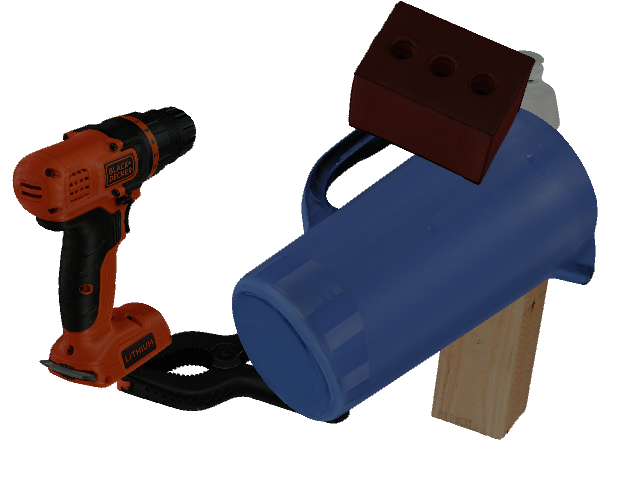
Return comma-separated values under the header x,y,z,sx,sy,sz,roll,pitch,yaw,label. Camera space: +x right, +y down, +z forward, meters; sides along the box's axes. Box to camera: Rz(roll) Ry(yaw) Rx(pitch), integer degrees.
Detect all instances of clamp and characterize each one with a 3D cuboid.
x,y,z,sx,sy,sz,roll,pitch,yaw,label
-0.081,0.123,0.990,0.209,0.036,0.165,-8,36,-17,clamp

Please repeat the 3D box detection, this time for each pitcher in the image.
x,y,z,sx,sy,sz,roll,pitch,yaw,label
0.056,0.007,0.729,0.242,0.145,0.149,-32,25,-27,pitcher

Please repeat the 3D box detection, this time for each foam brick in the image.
x,y,z,sx,sy,sz,roll,pitch,yaw,label
0.060,-0.075,0.542,0.078,0.053,0.051,26,-22,12,foam brick

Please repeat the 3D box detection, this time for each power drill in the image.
x,y,z,sx,sy,sz,roll,pitch,yaw,label
-0.152,0.001,0.800,0.057,0.188,0.184,11,23,27,power drill

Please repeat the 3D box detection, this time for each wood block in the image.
x,y,z,sx,sy,sz,roll,pitch,yaw,label
0.194,0.106,1.210,0.090,0.206,0.090,16,24,25,wood block

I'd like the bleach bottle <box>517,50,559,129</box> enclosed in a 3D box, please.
x,y,z,sx,sy,sz,roll,pitch,yaw,label
0.170,-0.068,1.046,0.103,0.251,0.068,21,38,19,bleach bottle
